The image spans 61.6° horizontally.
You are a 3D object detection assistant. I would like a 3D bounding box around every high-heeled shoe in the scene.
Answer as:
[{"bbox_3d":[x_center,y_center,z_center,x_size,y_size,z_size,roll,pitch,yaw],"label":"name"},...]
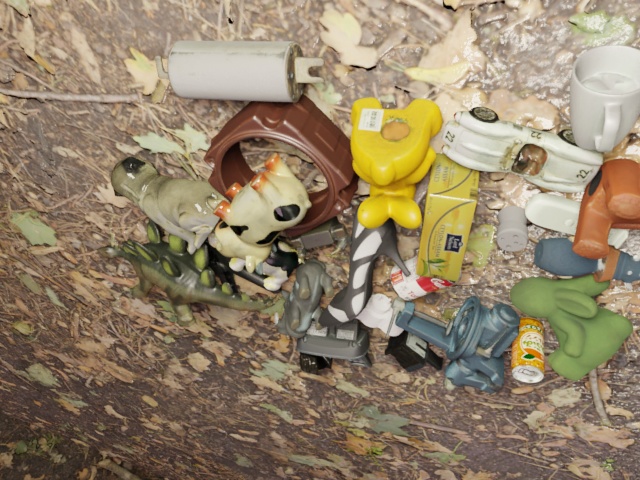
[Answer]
[{"bbox_3d":[0.044,0.050,0.922,0.249,0.086,0.145,-38,91,33],"label":"high-heeled shoe"}]

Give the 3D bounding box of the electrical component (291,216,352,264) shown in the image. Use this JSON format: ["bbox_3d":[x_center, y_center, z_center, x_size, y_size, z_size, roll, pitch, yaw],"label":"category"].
[{"bbox_3d":[0.000,-0.003,0.879,0.102,0.078,0.045,-16,115,16],"label":"electrical component"}]

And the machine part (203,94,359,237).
[{"bbox_3d":[-0.057,-0.108,0.812,0.201,0.087,0.201,41,136,-23],"label":"machine part"}]

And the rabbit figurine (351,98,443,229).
[{"bbox_3d":[0.105,-0.089,0.740,0.122,0.162,0.173,-1,154,6],"label":"rabbit figurine"}]

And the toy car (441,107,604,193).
[{"bbox_3d":[0.259,-0.116,0.699,0.202,0.056,0.073,16,139,4],"label":"toy car"}]

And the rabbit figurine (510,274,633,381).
[{"bbox_3d":[0.392,0.122,0.862,0.170,0.121,0.159,36,145,3],"label":"rabbit figurine"}]

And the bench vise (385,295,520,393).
[{"bbox_3d":[0.233,0.175,0.970,0.241,0.129,0.223,24,140,1],"label":"bench vise"}]

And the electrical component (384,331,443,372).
[{"bbox_3d":[0.191,0.223,1.082,0.119,0.075,0.048,36,136,-22],"label":"electrical component"}]

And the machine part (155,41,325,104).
[{"bbox_3d":[-0.110,-0.223,0.714,0.243,0.079,0.079,5,137,15],"label":"machine part"}]

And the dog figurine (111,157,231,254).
[{"bbox_3d":[-0.252,-0.081,0.886,0.190,0.121,0.172,35,142,-15],"label":"dog figurine"}]

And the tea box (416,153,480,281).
[{"bbox_3d":[0.186,-0.030,0.790,0.068,0.098,0.169,10,136,11],"label":"tea box"}]

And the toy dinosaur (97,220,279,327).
[{"bbox_3d":[-0.265,0.071,1.036,0.472,0.105,0.198,17,140,23],"label":"toy dinosaur"}]

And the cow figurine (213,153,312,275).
[{"bbox_3d":[-0.088,-0.027,0.789,0.127,0.085,0.195,44,133,-16],"label":"cow figurine"}]

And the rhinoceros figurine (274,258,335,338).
[{"bbox_3d":[-0.038,0.121,1.037,0.073,0.112,0.190,-2,132,-27],"label":"rhinoceros figurine"}]

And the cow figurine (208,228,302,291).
[{"bbox_3d":[-0.119,0.016,0.983,0.167,0.068,0.098,33,132,-19],"label":"cow figurine"}]

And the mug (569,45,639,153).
[{"bbox_3d":[0.326,-0.145,0.611,0.081,0.109,0.107,-2,148,16],"label":"mug"}]

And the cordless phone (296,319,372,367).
[{"bbox_3d":[0.040,0.231,1.154,0.147,0.089,0.184,4,153,18],"label":"cordless phone"}]

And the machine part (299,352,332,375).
[{"bbox_3d":[-0.014,0.266,1.192,0.084,0.039,0.139,20,178,9],"label":"machine part"}]

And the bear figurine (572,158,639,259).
[{"bbox_3d":[0.438,-0.025,0.676,0.196,0.132,0.120,23,141,6],"label":"bear figurine"}]

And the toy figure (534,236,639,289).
[{"bbox_3d":[0.404,0.030,0.800,0.155,0.058,0.064,9,144,6],"label":"toy figure"}]
